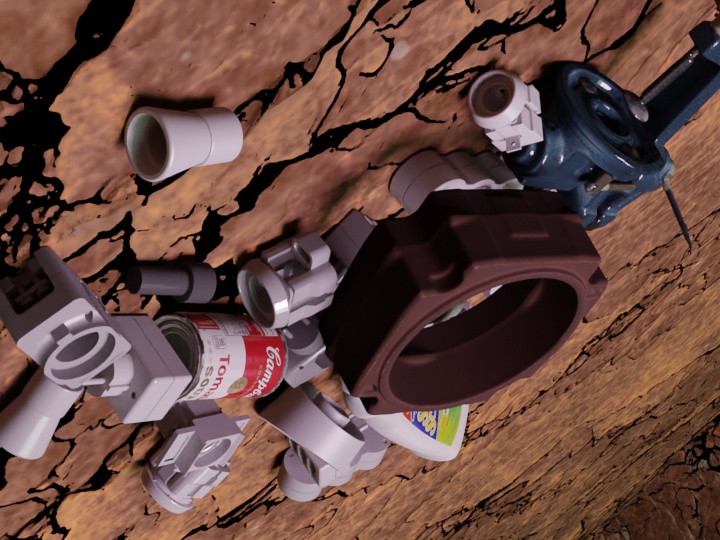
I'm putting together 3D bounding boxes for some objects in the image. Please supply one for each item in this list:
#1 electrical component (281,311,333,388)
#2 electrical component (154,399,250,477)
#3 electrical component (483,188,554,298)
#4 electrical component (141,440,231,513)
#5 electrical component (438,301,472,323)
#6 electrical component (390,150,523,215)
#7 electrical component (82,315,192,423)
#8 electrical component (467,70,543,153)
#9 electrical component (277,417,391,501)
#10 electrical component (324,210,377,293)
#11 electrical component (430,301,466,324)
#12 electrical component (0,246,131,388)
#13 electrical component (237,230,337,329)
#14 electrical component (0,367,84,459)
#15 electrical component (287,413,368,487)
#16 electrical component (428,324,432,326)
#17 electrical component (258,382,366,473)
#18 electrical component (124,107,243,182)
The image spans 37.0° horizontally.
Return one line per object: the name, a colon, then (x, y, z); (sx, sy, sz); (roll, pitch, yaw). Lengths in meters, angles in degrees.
electrical component: (-0.047, 0.058, 0.942); (0.077, 0.043, 0.079); (-39, 154, -1)
electrical component: (-0.140, 0.135, 0.919); (0.081, 0.063, 0.042); (-5, 137, -50)
electrical component: (0.158, -0.027, 1.055); (0.121, 0.063, 0.078); (-34, 154, -12)
electrical component: (-0.160, 0.182, 0.976); (0.057, 0.058, 0.078); (-45, 154, 5)
electrical component: (0.098, 0.061, 1.138); (0.043, 0.043, 0.062); (-29, 153, -22)
electrical component: (0.094, -0.058, 0.909); (0.138, 0.073, 0.052); (-6, 138, -49)
electrical component: (-0.174, 0.071, 0.770); (0.077, 0.065, 0.047); (3, 131, -54)
electrical component: (0.116, -0.128, 0.851); (0.048, 0.066, 0.055); (-13, 157, 29)
electrical component: (-0.023, 0.197, 1.184); (0.138, 0.052, 0.073); (-21, 148, -34)
electrical component: (0.000, 0.000, 0.908); (0.075, 0.047, 0.083); (-46, 153, 10)
electrical component: (0.050, 0.016, 0.982); (0.096, 0.061, 0.061); (-15, 145, -41)
electrical component: (-0.193, 0.036, 0.701); (0.050, 0.055, 0.089); (-36, 154, -7)
electrical component: (-0.058, 0.011, 0.838); (0.057, 0.058, 0.078); (-27, 152, -30)
electrical component: (-0.229, 0.097, 0.770); (0.065, 0.044, 0.044); (-51, 152, 13)
electrical component: (-0.028, 0.174, 1.126); (0.077, 0.065, 0.047); (-30, 152, -20)
electrical component: (0.050, 0.048, 1.053); (0.079, 0.044, 0.077); (-47, 153, 15)
electrical component: (-0.045, 0.154, 1.041); (0.064, 0.099, 0.099); (-48, 154, 3)
electrical component: (-0.104, -0.080, 0.654); (0.065, 0.044, 0.044); (-17, 146, -48)
